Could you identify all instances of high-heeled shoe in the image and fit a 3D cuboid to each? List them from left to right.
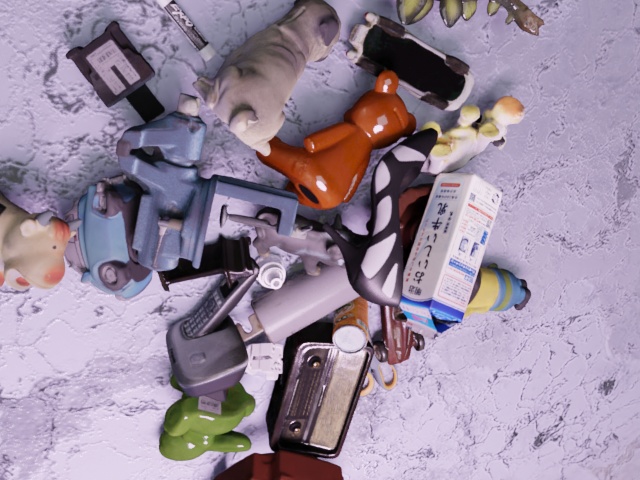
[{"bbox_3d":[0.116,-0.034,0.709,0.145,0.086,0.249,43,77,9],"label":"high-heeled shoe"}]

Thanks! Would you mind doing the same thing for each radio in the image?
[{"bbox_3d":[-0.007,0.250,0.901,0.131,0.073,0.229,10,108,-16],"label":"radio"}]

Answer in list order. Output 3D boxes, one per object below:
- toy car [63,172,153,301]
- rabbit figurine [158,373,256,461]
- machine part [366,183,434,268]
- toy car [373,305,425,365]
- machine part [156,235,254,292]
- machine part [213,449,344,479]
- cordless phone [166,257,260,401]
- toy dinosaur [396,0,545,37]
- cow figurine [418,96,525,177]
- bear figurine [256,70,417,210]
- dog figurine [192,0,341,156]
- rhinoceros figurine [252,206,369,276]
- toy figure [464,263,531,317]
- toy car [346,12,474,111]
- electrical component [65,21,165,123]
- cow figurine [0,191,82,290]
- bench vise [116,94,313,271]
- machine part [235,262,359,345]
[{"bbox_3d":[-0.282,-0.002,0.697,0.103,0.109,0.161,-4,106,8],"label":"toy car"},{"bbox_3d":[-0.188,0.285,0.858,0.159,0.121,0.170,18,124,-31],"label":"rabbit figurine"},{"bbox_3d":[0.155,-0.005,0.836,0.179,0.056,0.179,-3,96,-30],"label":"machine part"},{"bbox_3d":[0.131,0.122,0.902,0.089,0.053,0.201,-13,109,-20],"label":"toy car"},{"bbox_3d":[-0.165,0.036,0.770,0.139,0.084,0.039,-10,144,-1],"label":"machine part"},{"bbox_3d":[-0.070,0.439,0.918,0.201,0.087,0.201,26,129,-29],"label":"machine part"},{"bbox_3d":[-0.132,0.122,0.769,0.088,0.147,0.184,33,99,-35],"label":"cordless phone"},{"bbox_3d":[0.110,-0.391,0.662,0.471,0.105,0.198,32,103,-22],"label":"toy dinosaur"},{"bbox_3d":[0.227,-0.151,0.812,0.167,0.068,0.098,-24,156,-7],"label":"cow figurine"},{"bbox_3d":[0.031,-0.139,0.742,0.196,0.132,0.120,-52,134,-13],"label":"bear figurine"},{"bbox_3d":[-0.046,-0.212,0.650,0.190,0.172,0.121,-42,129,10],"label":"dog figurine"},{"bbox_3d":[-0.002,-0.002,0.763,0.190,0.112,0.073,18,62,-9],"label":"rhinoceros figurine"},{"bbox_3d":[0.279,0.080,0.925,0.180,0.082,0.089,4,113,-18],"label":"toy figure"},{"bbox_3d":[0.129,-0.246,0.754,0.201,0.056,0.073,20,111,-23],"label":"toy car"},{"bbox_3d":[-0.241,-0.196,0.658,0.075,0.048,0.119,-32,116,-2],"label":"electrical component"},{"bbox_3d":[-0.371,-0.010,0.630,0.195,0.085,0.127,38,91,16],"label":"cow figurine"},{"bbox_3d":[-0.126,-0.057,0.666,0.241,0.129,0.223,13,94,-12],"label":"bench vise"},{"bbox_3d":[-0.017,0.088,0.832,0.243,0.079,0.079,-29,118,-6],"label":"machine part"}]
